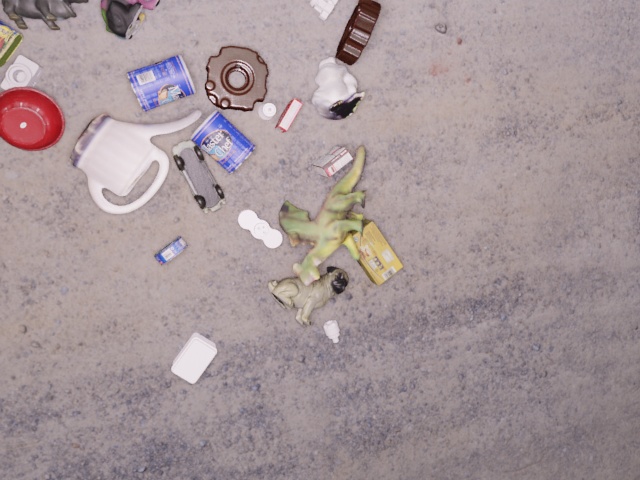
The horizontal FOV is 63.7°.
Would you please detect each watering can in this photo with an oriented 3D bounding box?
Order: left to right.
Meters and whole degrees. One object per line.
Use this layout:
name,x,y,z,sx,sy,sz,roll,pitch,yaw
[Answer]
watering can,-0.470,-0.233,1.285,0.223,0.105,0.347,35,93,-14

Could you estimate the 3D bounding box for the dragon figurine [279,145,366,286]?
dragon figurine,0.004,-0.071,1.404,0.243,0.120,0.417,1,69,6

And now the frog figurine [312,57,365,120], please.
frog figurine,0.034,-0.413,1.413,0.137,0.121,0.162,-33,67,1
